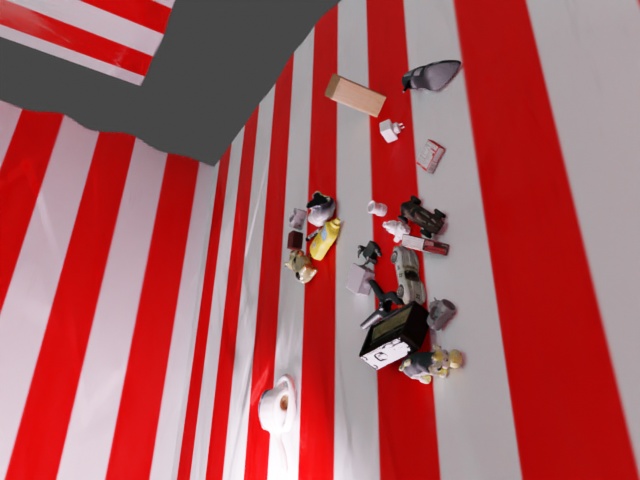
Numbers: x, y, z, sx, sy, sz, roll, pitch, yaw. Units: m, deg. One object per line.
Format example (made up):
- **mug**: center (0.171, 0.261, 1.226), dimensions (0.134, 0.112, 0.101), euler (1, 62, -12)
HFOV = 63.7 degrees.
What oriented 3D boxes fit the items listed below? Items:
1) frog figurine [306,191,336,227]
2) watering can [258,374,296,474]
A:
- **frog figurine**: center (0.006, -0.107, 2.124), dimensions (0.122, 0.155, 0.141), euler (-4, 43, 6)
- **watering can**: center (-0.161, 0.693, 1.966), dimensions (0.103, 0.354, 0.221), euler (16, -25, -25)
